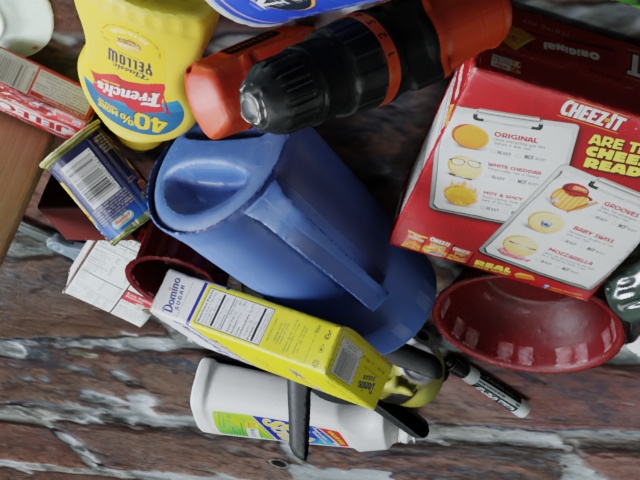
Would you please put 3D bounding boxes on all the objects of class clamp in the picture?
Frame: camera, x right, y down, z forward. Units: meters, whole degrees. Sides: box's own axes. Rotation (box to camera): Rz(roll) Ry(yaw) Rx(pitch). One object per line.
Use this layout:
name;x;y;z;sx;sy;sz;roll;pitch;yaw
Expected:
clamp;0.051;0.161;1.145;0.171;0.039;0.120;11;130;13
clamp;0.003;0.083;0.977;0.165;0.036;0.210;-27;98;10

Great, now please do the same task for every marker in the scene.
marker;0.171;0.150;1.101;0.121;0.020;0.020;33;144;-27

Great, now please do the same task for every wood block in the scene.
wood block;-0.290;-0.019;0.858;0.090;0.206;0.090;22;148;-12

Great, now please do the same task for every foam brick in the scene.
foam brick;-0.196;-0.034;0.939;0.078;0.053;0.051;0;145;23

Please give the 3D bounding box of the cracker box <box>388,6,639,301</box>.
cracker box;0.155;-0.052;0.742;0.164;0.072;0.214;17;148;-2

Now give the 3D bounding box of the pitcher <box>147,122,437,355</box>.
pitcher;-0.005;0.001;0.833;0.145;0.149;0.242;-16;140;32

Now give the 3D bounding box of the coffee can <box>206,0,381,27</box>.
coffee can;0.002;-0.170;0.554;0.102;0.102;0.141;37;163;-31

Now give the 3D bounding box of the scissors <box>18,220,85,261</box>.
scissors;-0.241;0.001;1.049;0.096;0.016;0.201;-20;134;41

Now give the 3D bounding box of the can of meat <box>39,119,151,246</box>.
can of meat;-0.169;-0.043;0.843;0.084;0.057;0.102;52;174;-6

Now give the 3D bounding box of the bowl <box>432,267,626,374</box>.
bowl;0.179;0.052;0.910;0.162;0.055;0.162;11;148;7

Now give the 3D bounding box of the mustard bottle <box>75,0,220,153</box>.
mustard bottle;-0.126;-0.123;0.764;0.096;0.058;0.192;21;149;2

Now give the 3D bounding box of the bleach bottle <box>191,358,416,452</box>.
bleach bottle;-0.015;0.195;1.214;0.251;0.068;0.102;7;147;9

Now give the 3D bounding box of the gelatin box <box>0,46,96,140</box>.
gelatin box;-0.221;-0.111;0.831;0.089;0.030;0.073;25;165;-16

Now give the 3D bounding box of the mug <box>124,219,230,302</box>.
mug;-0.106;0.006;0.935;0.117;0.081;0.093;-10;140;36

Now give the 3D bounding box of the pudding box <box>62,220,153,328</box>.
pudding box;-0.183;0.026;1.019;0.090;0.039;0.114;27;129;-17

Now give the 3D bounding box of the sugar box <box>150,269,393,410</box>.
sugar box;-0.040;0.078;0.842;0.176;0.048;0.093;13;162;33

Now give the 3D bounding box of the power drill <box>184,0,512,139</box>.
power drill;-0.005;-0.100;0.635;0.188;0.184;0.057;2;113;55
